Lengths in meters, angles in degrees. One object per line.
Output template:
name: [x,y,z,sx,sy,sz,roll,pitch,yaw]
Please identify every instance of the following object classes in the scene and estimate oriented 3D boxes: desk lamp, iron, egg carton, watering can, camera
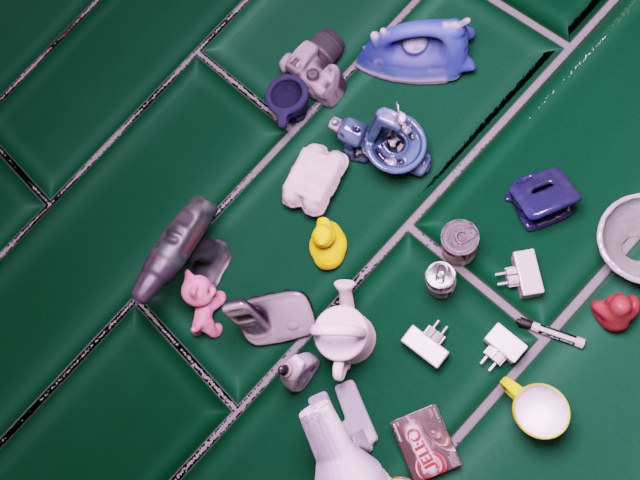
desk lamp: [0.032,0.349,0.971,0.118,0.214,0.203,-26,72,5]
iron: [0.188,-0.402,1.175,0.258,0.142,0.119,-1,75,12]
egg carton: [-0.011,-0.125,1.182,0.107,0.069,0.150,23,81,17]
watering can: [0.038,0.161,1.030,0.101,0.194,0.173,-19,72,7]
camera: [0.001,-0.384,1.231,0.143,0.101,0.137,37,86,18]

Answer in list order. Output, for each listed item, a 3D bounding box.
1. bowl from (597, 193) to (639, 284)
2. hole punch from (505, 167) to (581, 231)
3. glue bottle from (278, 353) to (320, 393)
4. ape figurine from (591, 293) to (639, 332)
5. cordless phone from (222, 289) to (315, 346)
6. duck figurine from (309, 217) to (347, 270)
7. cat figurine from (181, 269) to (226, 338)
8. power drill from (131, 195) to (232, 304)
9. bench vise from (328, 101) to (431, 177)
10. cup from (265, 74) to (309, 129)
bowl: [0.574,0.005,1.021,0.167,0.075,0.167,-3,75,11]
hole punch: [0.413,-0.083,1.069,0.108,0.091,0.101,-23,72,5]
glue bottle: [-0.047,0.238,1.039,0.037,0.173,0.078,35,85,18]
ape figurine: [0.516,0.119,0.994,0.077,0.092,0.076,11,78,15]
cordless phone: [-0.095,0.137,1.069,0.147,0.185,0.094,-16,73,8]
duck figurine: [0.010,0.004,1.134,0.077,0.086,0.104,-4,75,11]
cat figurine: [-0.240,0.126,1.138,0.067,0.118,0.128,-1,75,12]
power drill: [-0.257,0.035,1.118,0.075,0.209,0.230,23,81,17]
bench vise: [0.107,-0.193,1.095,0.207,0.220,0.121,4,76,13]
cup: [-0.063,-0.279,1.220,0.091,0.095,0.118,4,76,13]
